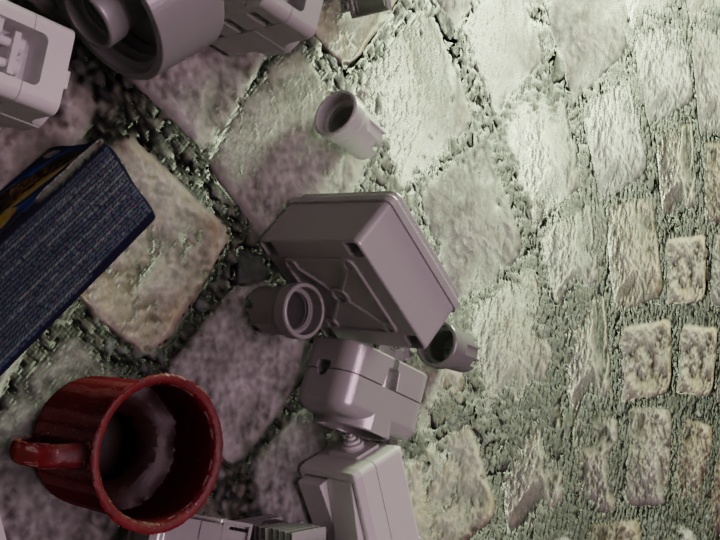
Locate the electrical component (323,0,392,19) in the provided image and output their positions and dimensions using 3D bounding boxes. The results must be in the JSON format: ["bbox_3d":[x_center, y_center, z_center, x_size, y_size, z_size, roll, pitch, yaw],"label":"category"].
[{"bbox_3d":[-0.009,-0.234,0.826,0.064,0.042,0.081,-26,108,-41],"label":"electrical component"}]

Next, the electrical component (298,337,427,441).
[{"bbox_3d":[0.002,0.095,0.824,0.095,0.054,0.059,30,69,-42],"label":"electrical component"}]

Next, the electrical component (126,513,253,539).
[{"bbox_3d":[-0.119,0.216,0.682,0.079,0.063,0.121,11,79,-4],"label":"electrical component"}]

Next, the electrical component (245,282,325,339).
[{"bbox_3d":[-0.055,0.029,0.771,0.040,0.046,0.040,1,89,-46],"label":"electrical component"}]

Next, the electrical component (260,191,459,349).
[{"bbox_3d":[0.000,0.000,0.785,0.056,0.109,0.108,-52,124,-30],"label":"electrical component"}]

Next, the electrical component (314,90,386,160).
[{"bbox_3d":[-0.006,-0.110,0.829,0.046,0.040,0.040,34,66,-47],"label":"electrical component"}]

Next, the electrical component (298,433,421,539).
[{"bbox_3d":[-0.004,0.172,0.812,0.061,0.062,0.096,-24,107,-43],"label":"electrical component"}]

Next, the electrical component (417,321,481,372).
[{"bbox_3d":[0.077,0.067,0.914,0.046,0.040,0.040,22,74,-50],"label":"electrical component"}]

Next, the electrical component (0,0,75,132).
[{"bbox_3d":[-0.201,-0.110,0.590,0.056,0.089,0.050,19,76,-44],"label":"electrical component"}]

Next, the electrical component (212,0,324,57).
[{"bbox_3d":[-0.069,-0.180,0.727,0.056,0.089,0.050,25,72,-43],"label":"electrical component"}]

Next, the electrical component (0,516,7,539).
[{"bbox_3d":[-0.233,0.139,0.583,0.056,0.050,0.089,-22,106,-45],"label":"electrical component"}]

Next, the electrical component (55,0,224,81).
[{"bbox_3d":[-0.142,-0.165,0.644,0.060,0.108,0.108,-45,121,-29],"label":"electrical component"}]
